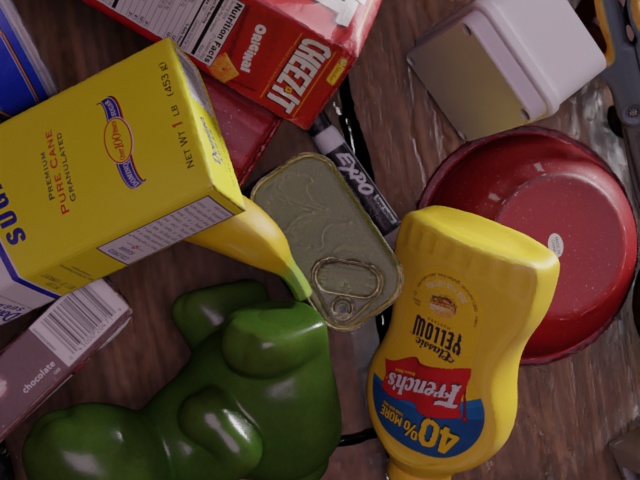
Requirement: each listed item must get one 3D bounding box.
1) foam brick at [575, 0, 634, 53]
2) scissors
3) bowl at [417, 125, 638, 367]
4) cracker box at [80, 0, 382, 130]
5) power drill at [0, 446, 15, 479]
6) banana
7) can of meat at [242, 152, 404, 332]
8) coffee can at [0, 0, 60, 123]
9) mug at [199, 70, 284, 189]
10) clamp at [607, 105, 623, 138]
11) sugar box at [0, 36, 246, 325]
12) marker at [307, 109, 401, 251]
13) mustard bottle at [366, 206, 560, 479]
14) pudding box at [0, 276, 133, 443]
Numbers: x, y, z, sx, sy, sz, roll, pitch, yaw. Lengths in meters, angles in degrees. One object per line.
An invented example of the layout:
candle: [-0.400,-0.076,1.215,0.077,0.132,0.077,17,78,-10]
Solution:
foam brick: [0.205,-0.154,0.700,0.053,0.051,0.078,35,83,-9]
scissors: [0.210,-0.097,0.666,0.096,0.016,0.201,-28,122,18]
bowl: [0.143,0.004,0.687,0.162,0.055,0.162,0,90,-11]
cracker box: [-0.062,-0.183,0.596,0.213,0.072,0.164,29,48,-9]
power drill: [-0.159,0.228,0.626,0.187,0.057,0.184,21,90,-8]
banana: [-0.100,-0.010,0.595,0.198,0.037,0.070,11,115,18]
can of meat: [-0.004,0.001,0.641,0.057,0.084,0.102,-35,98,-9]
coffee can: [-0.230,-0.094,0.585,0.140,0.103,0.103,-29,96,-10]
mug: [-0.063,-0.080,0.626,0.081,0.093,0.117,32,89,-5]
clamp: [0.272,-0.053,0.722,0.120,0.039,0.171,-27,95,0]
sugar box: [-0.134,-0.024,0.554,0.176,0.048,0.093,-24,66,11]
marker: [0.019,-0.043,0.679,0.020,0.020,0.121,-36,97,-9]
mustard bottle: [0.076,0.082,0.650,0.058,0.096,0.192,-18,125,-52]
pudding box: [-0.159,0.065,0.607,0.113,0.090,0.039,-43,99,-9]
